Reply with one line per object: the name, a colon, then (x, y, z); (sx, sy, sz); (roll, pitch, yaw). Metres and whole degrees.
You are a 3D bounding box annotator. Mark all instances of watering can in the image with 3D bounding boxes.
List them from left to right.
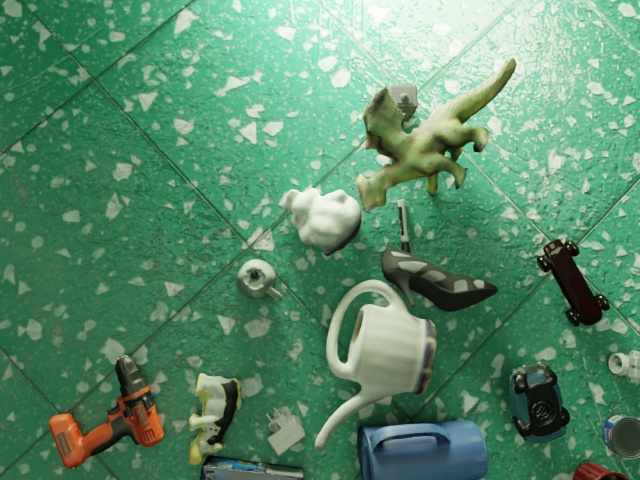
watering can: (0.116, 0.257, 1.033); (0.224, 0.102, 0.353); (14, 72, -2)

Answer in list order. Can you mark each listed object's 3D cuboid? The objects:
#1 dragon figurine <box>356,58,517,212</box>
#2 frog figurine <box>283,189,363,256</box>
dragon figurine: (0.208, -0.231, 1.067); (0.242, 0.123, 0.407); (25, 99, -9)
frog figurine: (0.003, -0.054, 1.070); (0.158, 0.124, 0.136); (42, 101, -10)
